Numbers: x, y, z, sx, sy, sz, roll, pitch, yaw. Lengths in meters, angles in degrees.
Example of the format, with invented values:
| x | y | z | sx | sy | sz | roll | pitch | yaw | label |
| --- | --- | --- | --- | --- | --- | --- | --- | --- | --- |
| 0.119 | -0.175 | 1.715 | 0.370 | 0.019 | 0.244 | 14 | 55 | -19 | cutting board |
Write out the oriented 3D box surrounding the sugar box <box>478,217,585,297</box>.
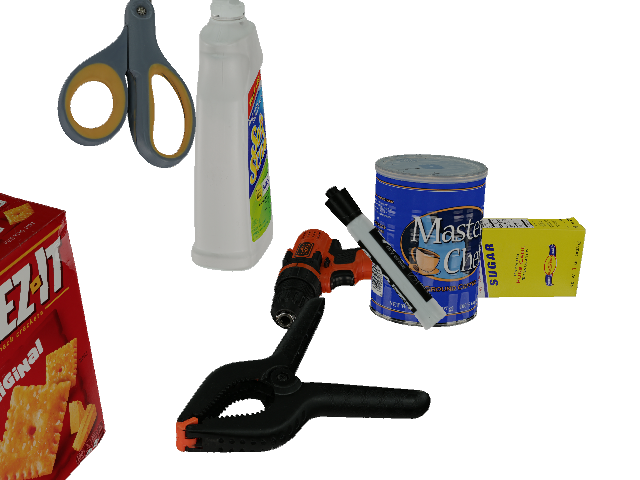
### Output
| x | y | z | sx | sy | sz | roll | pitch | yaw | label |
| --- | --- | --- | --- | --- | --- | --- | --- | --- | --- |
| 0.226 | 0.021 | 1.293 | 0.176 | 0.093 | 0.048 | -2 | 22 | -10 | sugar box |

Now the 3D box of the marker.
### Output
| x | y | z | sx | sy | sz | roll | pitch | yaw | label |
| --- | --- | --- | --- | --- | --- | --- | --- | --- | --- |
| 0.044 | 0.011 | 0.755 | 0.020 | 0.121 | 0.020 | -38 | -6 | -5 | marker |

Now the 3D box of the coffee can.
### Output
| x | y | z | sx | sy | sz | roll | pitch | yaw | label |
| --- | --- | --- | --- | --- | --- | --- | --- | --- | --- |
| 0.099 | -0.002 | 0.993 | 0.103 | 0.140 | 0.103 | 1 | 15 | -1 | coffee can |

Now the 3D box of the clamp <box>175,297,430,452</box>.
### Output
| x | y | z | sx | sy | sz | roll | pitch | yaw | label |
| --- | --- | --- | --- | --- | --- | --- | --- | --- | --- |
| -0.023 | 0.131 | 0.899 | 0.209 | 0.036 | 0.165 | -26 | 45 | -35 | clamp |

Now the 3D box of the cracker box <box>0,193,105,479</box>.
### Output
| x | y | z | sx | sy | sz | roll | pitch | yaw | label |
| --- | --- | --- | --- | --- | --- | --- | --- | --- | --- |
| -0.233 | 0.100 | 0.749 | 0.072 | 0.214 | 0.164 | 13 | 35 | 21 | cracker box |

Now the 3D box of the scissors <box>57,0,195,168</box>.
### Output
| x | y | z | sx | sy | sz | roll | pitch | yaw | label |
| --- | --- | --- | --- | --- | --- | --- | --- | --- | --- |
| -0.135 | -0.140 | 0.696 | 0.096 | 0.202 | 0.016 | -9 | -15 | -26 | scissors |

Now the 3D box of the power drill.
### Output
| x | y | z | sx | sy | sz | roll | pitch | yaw | label |
| --- | --- | --- | --- | --- | --- | --- | --- | --- | --- |
| 0.045 | 0.042 | 1.193 | 0.188 | 0.057 | 0.184 | 1 | 29 | 11 | power drill |

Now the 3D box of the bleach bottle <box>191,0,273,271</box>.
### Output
| x | y | z | sx | sy | sz | roll | pitch | yaw | label |
| --- | --- | --- | --- | --- | --- | --- | --- | --- | --- |
| -0.086 | -0.104 | 1.008 | 0.068 | 0.251 | 0.102 | 6 | 26 | 13 | bleach bottle |
